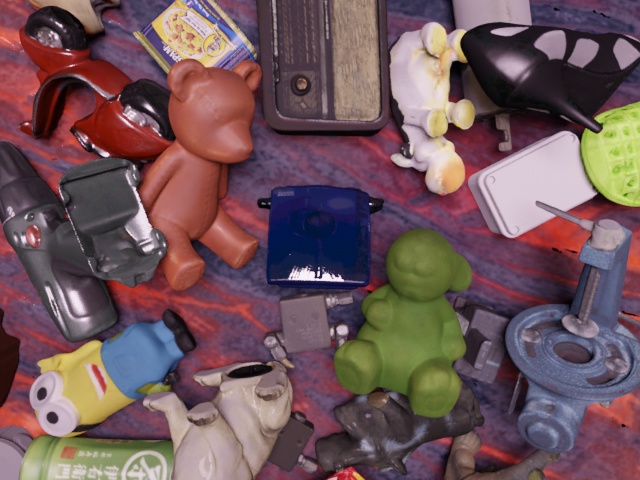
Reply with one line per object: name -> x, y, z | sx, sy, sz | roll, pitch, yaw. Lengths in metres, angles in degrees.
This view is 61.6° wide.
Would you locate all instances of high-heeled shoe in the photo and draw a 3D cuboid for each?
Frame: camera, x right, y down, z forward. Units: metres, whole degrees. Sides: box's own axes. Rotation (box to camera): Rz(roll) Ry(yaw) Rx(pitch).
high-heeled shoe -> 0.225, -0.180, 0.524 | 0.145, 0.249, 0.086 | 37, 133, 5

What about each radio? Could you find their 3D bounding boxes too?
radio -> 0.001, -0.223, 0.559 | 0.131, 0.073, 0.229 | -3, 94, 0

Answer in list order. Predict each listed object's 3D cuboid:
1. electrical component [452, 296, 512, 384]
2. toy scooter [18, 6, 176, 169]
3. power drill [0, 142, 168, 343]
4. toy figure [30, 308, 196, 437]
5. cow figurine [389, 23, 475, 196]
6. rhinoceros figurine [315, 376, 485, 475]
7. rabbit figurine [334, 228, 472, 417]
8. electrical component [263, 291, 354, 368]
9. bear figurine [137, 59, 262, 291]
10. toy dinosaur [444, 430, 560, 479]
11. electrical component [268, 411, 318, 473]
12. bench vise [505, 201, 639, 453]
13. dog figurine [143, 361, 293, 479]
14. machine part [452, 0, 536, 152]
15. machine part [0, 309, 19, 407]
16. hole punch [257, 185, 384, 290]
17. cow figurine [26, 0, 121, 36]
electrical component -> 0.169, 0.107, 0.566 | 0.048, 0.119, 0.074 | 19, 91, -5
toy scooter -> -0.239, -0.133, 0.558 | 0.184, 0.075, 0.135 | 39, 114, -16
power drill -> -0.248, -0.014, 0.521 | 0.207, 0.086, 0.232 | -16, 98, 39
toy figure -> -0.218, 0.146, 0.578 | 0.180, 0.089, 0.082 | -31, 53, -8
cow figurine -> 0.107, -0.132, 0.566 | 0.068, 0.098, 0.167 | -10, 103, -33
rhinoceros figurine -> 0.084, 0.202, 0.599 | 0.190, 0.073, 0.112 | -19, 105, -2
rabbit figurine -> 0.103, 0.062, 0.535 | 0.121, 0.159, 0.170 | 19, 122, 22
electrical component -> -0.012, 0.099, 0.597 | 0.102, 0.045, 0.078 | -2, 96, -1
bear figurine -> -0.104, -0.067, 0.523 | 0.132, 0.120, 0.195 | 47, 123, 16
toy dinosaur -> 0.085, 0.336, 0.542 | 0.471, 0.198, 0.105 | -41, 91, 0
electrical component -> -0.037, 0.227, 0.618 | 0.094, 0.021, 0.063 | 32, 92, -3
bench vise -> 0.258, 0.076, 0.515 | 0.224, 0.129, 0.240 | -30, 130, -33
dog figurine -> -0.084, 0.235, 0.551 | 0.172, 0.121, 0.190 | -12, 97, -37
machine part -> 0.183, -0.215, 0.564 | 0.079, 0.079, 0.243 | -10, 94, -1
machine part -> -0.427, 0.136, 0.584 | 0.179, 0.056, 0.179 | 0, 96, -2
hole punch -> -0.001, -0.002, 0.571 | 0.142, 0.092, 0.115 | 1, 91, 2
cow figurine -> -0.249, -0.309, 0.543 | 0.127, 0.085, 0.194 | -6, 97, -7
